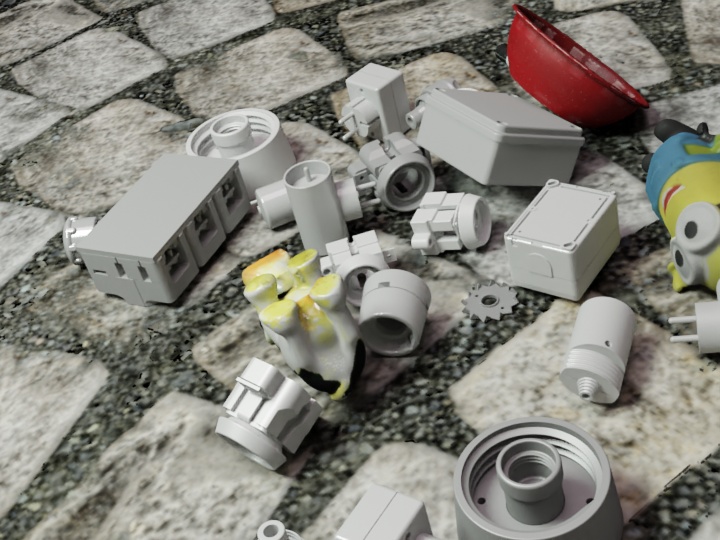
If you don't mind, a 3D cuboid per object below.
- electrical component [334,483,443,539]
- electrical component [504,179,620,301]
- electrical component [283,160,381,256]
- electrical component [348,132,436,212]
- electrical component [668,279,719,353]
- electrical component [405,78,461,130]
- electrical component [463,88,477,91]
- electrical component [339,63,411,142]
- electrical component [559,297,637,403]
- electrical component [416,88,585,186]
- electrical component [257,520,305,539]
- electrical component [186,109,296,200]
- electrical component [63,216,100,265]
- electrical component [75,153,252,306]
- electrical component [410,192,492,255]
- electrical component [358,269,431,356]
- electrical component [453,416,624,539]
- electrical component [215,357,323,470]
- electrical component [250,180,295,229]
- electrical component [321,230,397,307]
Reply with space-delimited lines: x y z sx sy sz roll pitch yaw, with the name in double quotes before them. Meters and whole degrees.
"electrical component" 0.034 0.179 0.661 0.077 0.065 0.047 14 47 33
"electrical component" 0.169 -0.026 0.873 0.062 0.061 0.096 16 47 34
"electrical component" -0.021 -0.061 0.969 0.079 0.077 0.044 -15 38 1
"electrical component" 0.035 -0.089 1.002 0.078 0.058 0.057 -23 36 -11
"electrical component" 0.263 0.040 0.770 0.079 0.044 0.077 -5 42 16
"electrical component" 0.075 -0.165 1.094 0.062 0.043 0.043 -33 41 -20
"electrical component" 0.103 -0.150 1.062 0.040 0.046 0.040 -10 38 8
"electrical component" 0.008 -0.160 1.092 0.047 0.065 0.077 25 53 40
"electrical component" 0.171 0.062 0.777 0.043 0.043 0.081 4 42 23
"electrical component" 0.126 -0.120 0.976 0.109 0.056 0.109 -2 27 -35
"electrical component" -0.050 0.185 0.684 0.048 0.062 0.048 -7 38 6
"electrical component" -0.125 -0.123 1.097 0.108 0.060 0.108 -10 38 8
"electrical component" -0.253 -0.031 1.041 0.062 0.048 0.048 -6 38 1
"electrical component" -0.179 -0.039 1.010 0.089 0.061 0.150 8 43 27
"electrical component" 0.081 -0.041 0.937 0.055 0.048 0.066 -1 39 29
"electrical component" 0.026 0.035 0.853 0.055 0.055 0.047 -2 43 17
"electrical component" 0.111 0.141 0.684 0.108 0.060 0.108 -10 38 8
"electrical component" -0.069 0.108 0.784 0.058 0.078 0.057 20 69 35
"electrical component" -0.064 -0.069 1.024 0.078 0.040 0.040 -22 38 -8
"electrical component" 0.000 0.000 0.913 0.066 0.048 0.055 -16 30 -1
